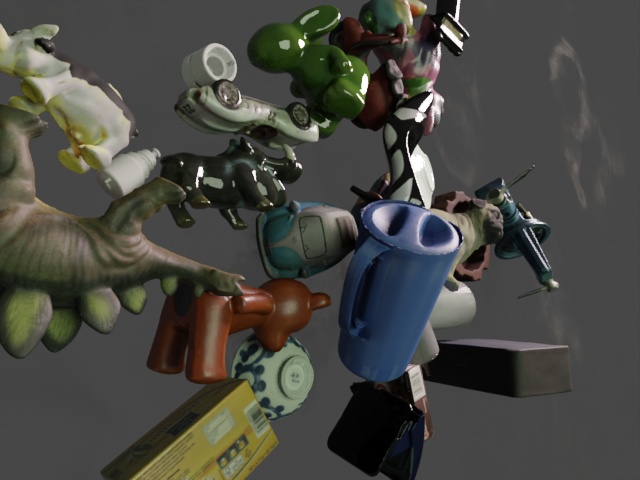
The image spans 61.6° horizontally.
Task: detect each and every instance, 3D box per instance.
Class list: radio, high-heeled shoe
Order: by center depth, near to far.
[{"bbox_3d":[0.154,-0.116,0.819,0.248,0.145,0.086,-55,163,-13],"label":"high-heeled shoe"},{"bbox_3d":[0.281,0.202,0.877,0.131,0.230,0.073,3,83,-26],"label":"radio"}]

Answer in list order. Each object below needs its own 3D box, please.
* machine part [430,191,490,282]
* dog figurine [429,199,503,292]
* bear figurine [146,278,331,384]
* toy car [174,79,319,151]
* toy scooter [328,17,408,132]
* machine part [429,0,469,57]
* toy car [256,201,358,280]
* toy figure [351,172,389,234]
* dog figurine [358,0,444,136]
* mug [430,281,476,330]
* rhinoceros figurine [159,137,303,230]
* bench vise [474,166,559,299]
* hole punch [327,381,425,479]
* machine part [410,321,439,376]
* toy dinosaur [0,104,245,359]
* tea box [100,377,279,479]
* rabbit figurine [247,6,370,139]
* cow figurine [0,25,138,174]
[{"bbox_3d":[0.262,-0.004,1.025,0.179,0.056,0.179,9,77,-44],"label":"machine part"},{"bbox_3d":[0.208,-0.028,0.893,0.190,0.121,0.172,-47,118,-25],"label":"dog figurine"},{"bbox_3d":[-0.087,0.101,0.640,0.195,0.120,0.132,19,75,-46],"label":"bear figurine"},{"bbox_3d":[-0.090,-0.157,0.699,0.201,0.074,0.056,5,80,-43],"label":"toy car"},{"bbox_3d":[0.091,-0.268,0.845,0.075,0.135,0.183,-29,105,-44],"label":"toy scooter"},{"bbox_3d":[0.220,-0.383,0.906,0.084,0.039,0.139,17,73,-37],"label":"machine part"},{"bbox_3d":[-0.002,-0.002,0.742,0.161,0.103,0.109,-9,91,-42],"label":"toy car"},{"bbox_3d":[0.095,-0.060,0.874,0.154,0.058,0.064,-42,107,-33],"label":"toy figure"},{"bbox_3d":[0.144,-0.283,0.921,0.191,0.109,0.219,8,81,-44],"label":"dog figurine"},{"bbox_3d":[0.208,0.109,0.940,0.107,0.081,0.109,-11,97,-35],"label":"mug"},{"bbox_3d":[-0.106,-0.074,0.672,0.190,0.073,0.112,-8,69,-36],"label":"rhinoceros figurine"},{"bbox_3d":[0.407,-0.007,1.083,0.223,0.129,0.241,54,14,-55],"label":"bench vise"},{"bbox_3d":[0.091,0.281,0.774,0.092,0.142,0.116,41,72,-30],"label":"hole punch"},{"bbox_3d":[0.131,0.115,0.866,0.079,0.079,0.243,-32,107,-41],"label":"machine part"},{"bbox_3d":[-0.284,-0.011,0.456,0.471,0.105,0.198,21,67,-23],"label":"toy dinosaur"},{"bbox_3d":[-0.139,0.241,0.599,0.169,0.068,0.098,-33,106,-40],"label":"tea box"},{"bbox_3d":[-0.014,-0.255,0.760,0.170,0.121,0.159,28,71,-22],"label":"rabbit figurine"},{"bbox_3d":[-0.259,-0.155,0.542,0.167,0.068,0.098,55,46,-27],"label":"cow figurine"}]
